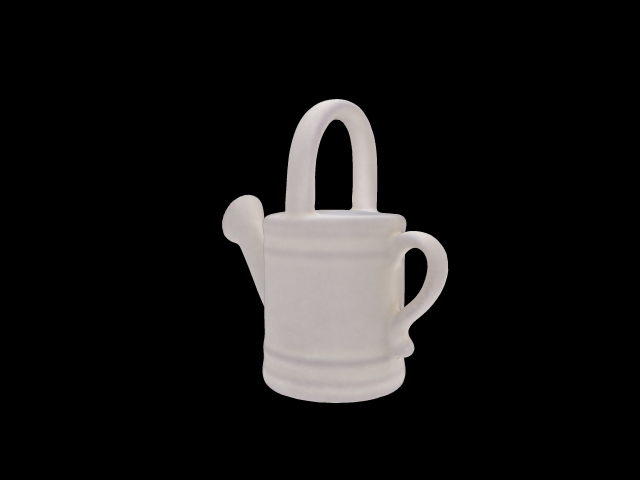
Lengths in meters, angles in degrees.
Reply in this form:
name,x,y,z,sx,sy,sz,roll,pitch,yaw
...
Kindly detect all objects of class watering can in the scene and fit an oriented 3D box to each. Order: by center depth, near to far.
name,x,y,z,sx,sy,sz,roll,pitch,yaw
watering can,0.002,0.002,0.398,0.172,0.194,0.101,1,5,15
